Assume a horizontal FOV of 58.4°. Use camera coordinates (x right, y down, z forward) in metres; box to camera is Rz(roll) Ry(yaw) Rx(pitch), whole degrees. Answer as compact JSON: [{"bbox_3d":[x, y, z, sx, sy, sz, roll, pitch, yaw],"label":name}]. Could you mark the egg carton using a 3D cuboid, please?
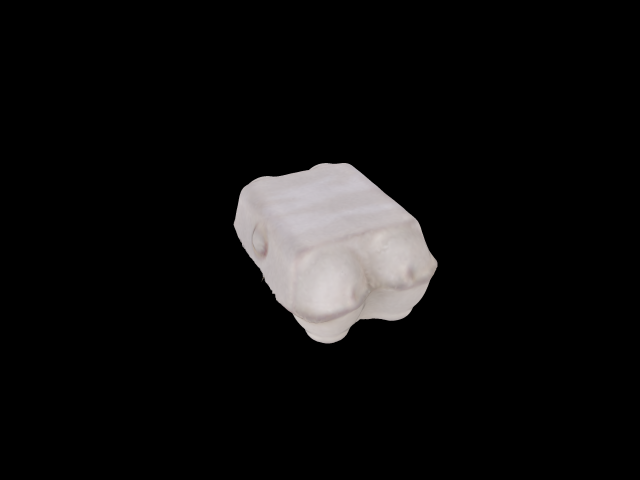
[{"bbox_3d":[0.004,0.001,0.400,0.107,0.069,0.150,-16,37,-22],"label":"egg carton"}]
